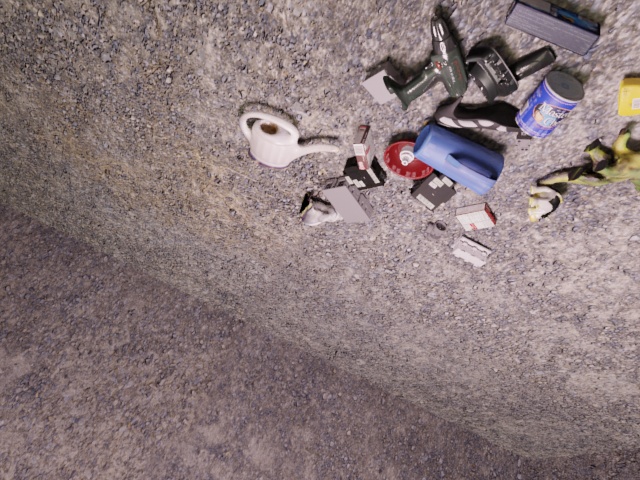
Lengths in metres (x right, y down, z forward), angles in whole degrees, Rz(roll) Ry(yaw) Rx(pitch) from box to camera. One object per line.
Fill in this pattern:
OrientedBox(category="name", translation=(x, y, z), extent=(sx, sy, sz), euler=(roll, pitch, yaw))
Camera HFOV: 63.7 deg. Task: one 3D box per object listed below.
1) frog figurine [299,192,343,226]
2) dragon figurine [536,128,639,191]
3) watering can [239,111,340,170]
OrientedBox(category="frog figurine", translation=(0.006, -0.099, 1.971), extent=(0.158, 0.123, 0.138), euler=(26, 180, -21))
OrientedBox(category="dragon figurine", translation=(0.821, -0.175, 1.407), extent=(0.242, 0.124, 0.406), euler=(23, 164, -12))
OrientedBox(category="watering can", translation=(-0.117, -0.317, 1.738), extent=(0.347, 0.106, 0.219), euler=(24, 148, 0))
